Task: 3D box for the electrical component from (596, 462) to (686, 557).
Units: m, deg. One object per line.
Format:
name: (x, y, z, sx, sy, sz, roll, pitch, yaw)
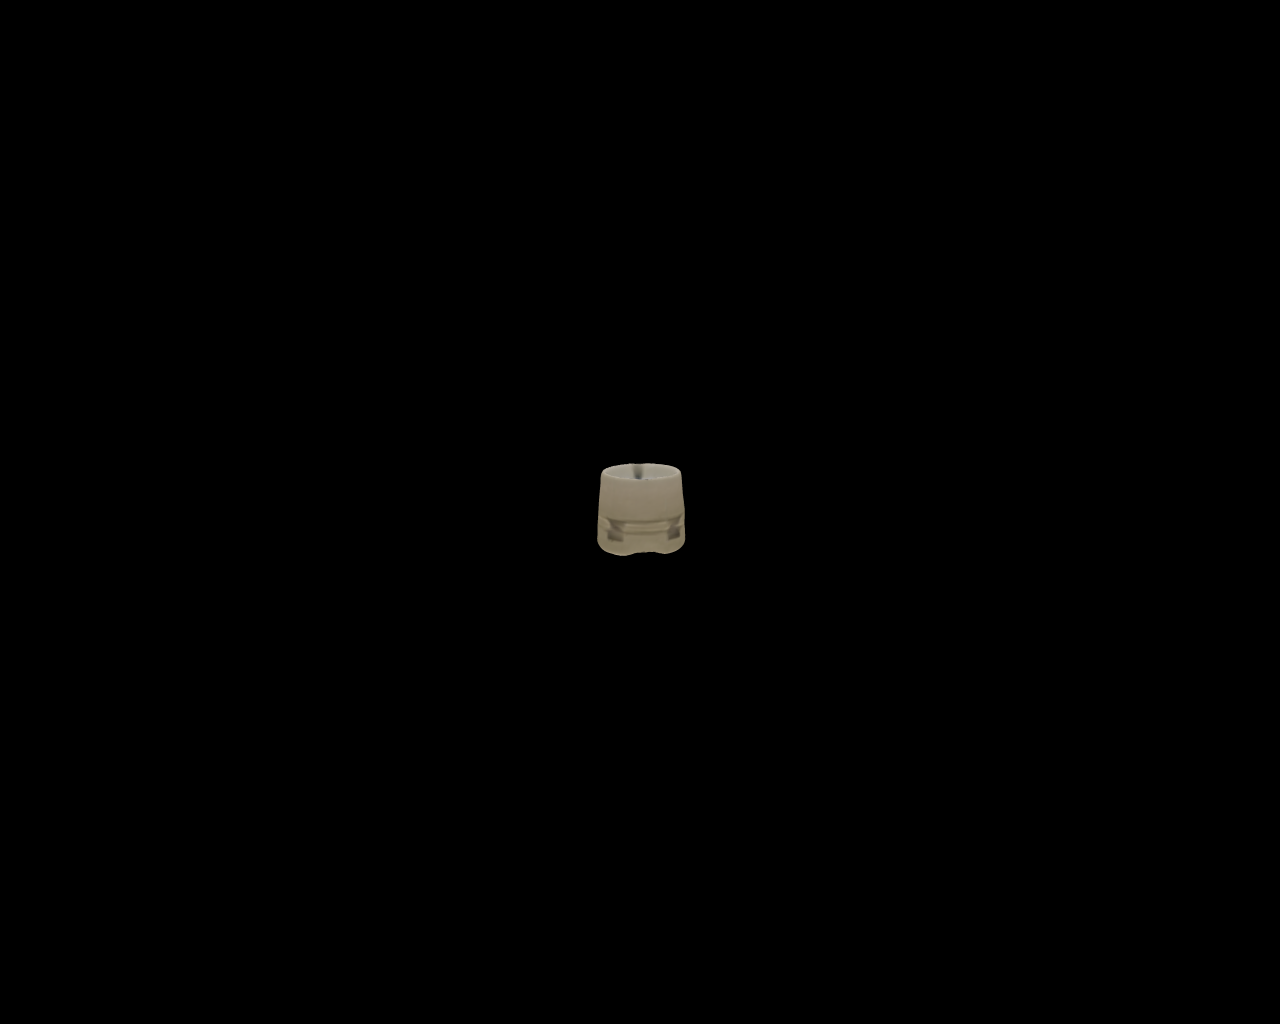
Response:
electrical component: (0.001, -0.003, 0.650, 0.055, 0.047, 0.055, 0, 14, 0)
